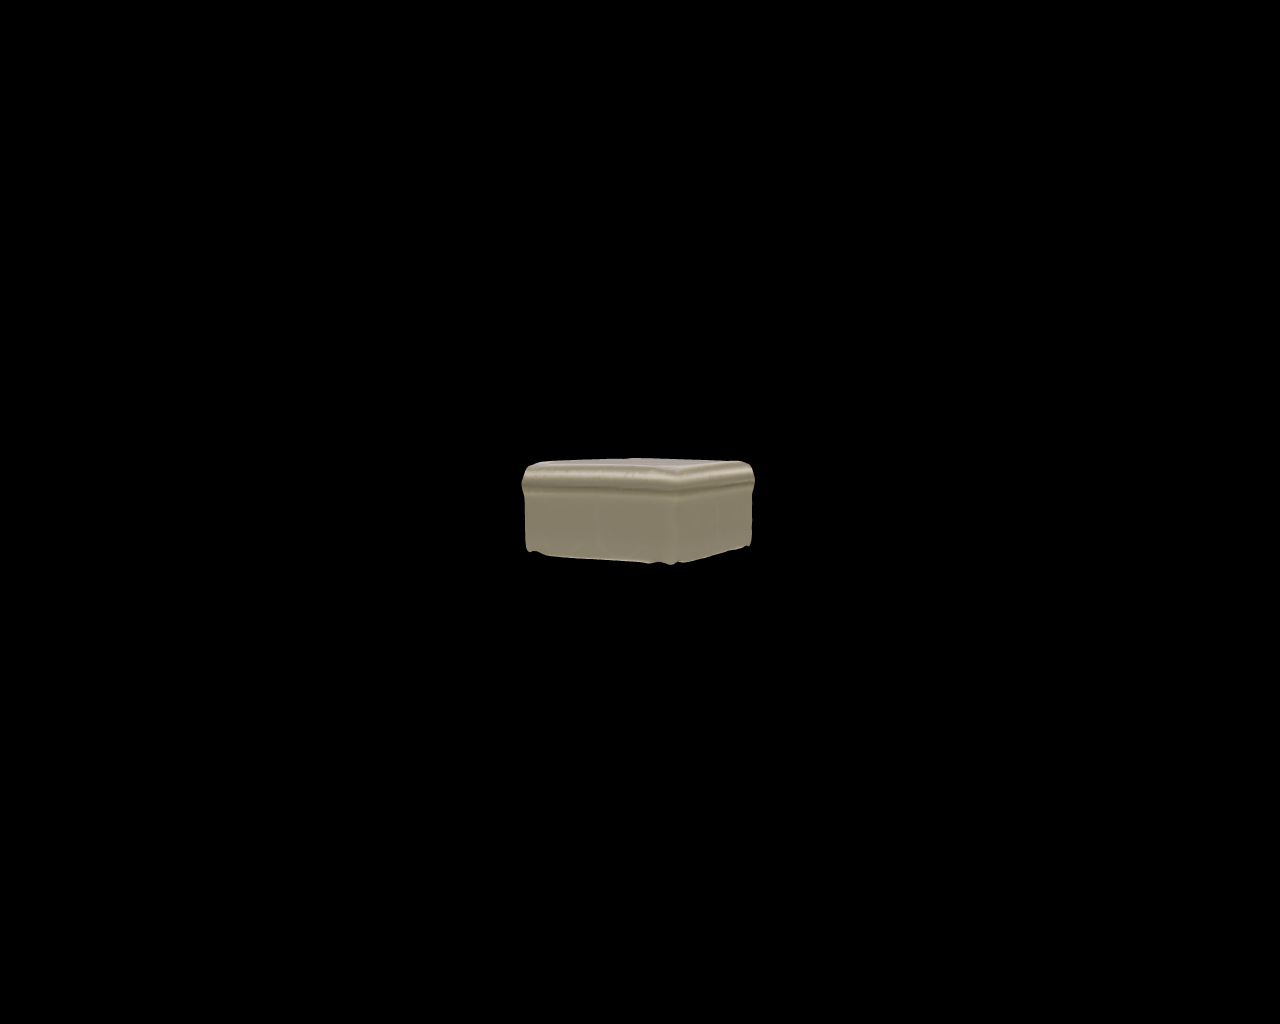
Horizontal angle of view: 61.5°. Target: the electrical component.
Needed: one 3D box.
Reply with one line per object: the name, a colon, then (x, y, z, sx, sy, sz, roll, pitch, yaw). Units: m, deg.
electrical component: (0.001, -0.003, 0.650, 0.109, 0.056, 0.109, 3, 6, 32)
